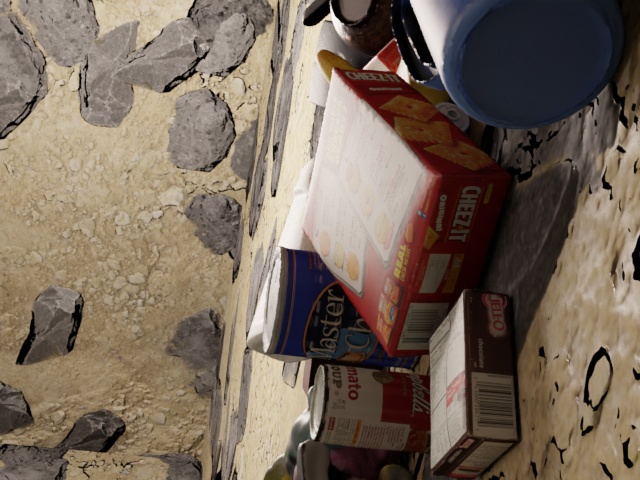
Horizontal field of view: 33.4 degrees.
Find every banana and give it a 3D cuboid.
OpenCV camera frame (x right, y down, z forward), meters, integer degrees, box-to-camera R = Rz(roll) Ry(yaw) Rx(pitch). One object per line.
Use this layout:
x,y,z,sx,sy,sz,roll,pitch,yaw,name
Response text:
0.043,-0.126,1.219,0.037,0.069,0.198,120,141,-84,banana

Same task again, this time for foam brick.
0.023,0.144,1.151,0.051,0.078,0.053,-148,64,-80,foam brick

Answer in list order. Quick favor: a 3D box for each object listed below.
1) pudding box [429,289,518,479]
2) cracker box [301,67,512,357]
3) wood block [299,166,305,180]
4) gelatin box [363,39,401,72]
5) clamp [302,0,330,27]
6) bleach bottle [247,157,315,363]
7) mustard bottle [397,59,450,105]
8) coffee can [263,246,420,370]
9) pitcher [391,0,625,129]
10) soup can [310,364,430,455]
0.108,0.104,0.766,0.090,0.039,0.113,111,166,-59,pudding box
0.063,-0.030,0.893,0.214,0.072,0.164,-125,41,-53,cracker box
0.014,0.019,1.270,0.090,0.090,0.206,157,121,-80,wood block
0.083,-0.191,1.081,0.073,0.030,0.089,-44,5,-9,gelatin box
0.074,-0.304,1.198,0.165,0.036,0.210,40,114,33,clamp
-0.008,0.001,1.143,0.103,0.068,0.250,-27,43,57,bleach bottle
0.093,-0.137,0.993,0.192,0.058,0.096,108,172,-50,mustard bottle
0.022,0.065,1.010,0.103,0.140,0.103,-173,90,-81,coffee can
0.109,-0.175,0.703,0.243,0.145,0.149,-97,-14,-48,pitcher
0.047,0.144,0.913,0.068,0.102,0.068,-173,90,-82,soup can
